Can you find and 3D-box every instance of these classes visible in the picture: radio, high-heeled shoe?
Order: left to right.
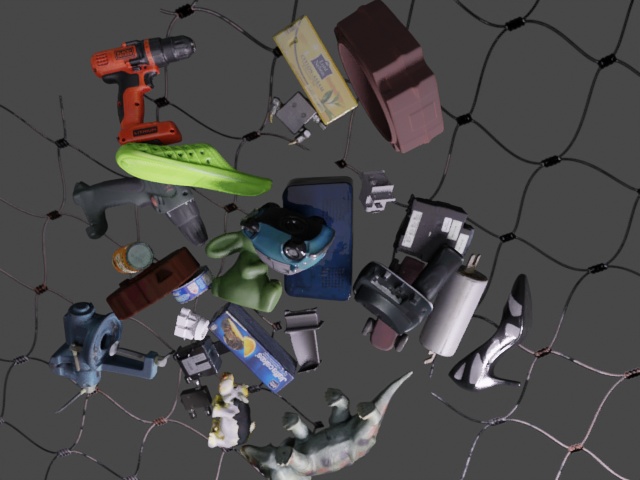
[{"bbox_3d":[-0.002,-0.003,1.020,0.131,0.073,0.229,1,105,4],"label":"radio"},{"bbox_3d":[0.338,0.184,1.073,0.145,0.086,0.248,6,90,33],"label":"high-heeled shoe"}]

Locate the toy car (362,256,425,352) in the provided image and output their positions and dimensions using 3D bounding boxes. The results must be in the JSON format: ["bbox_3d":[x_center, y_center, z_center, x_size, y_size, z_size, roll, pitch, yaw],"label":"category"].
[{"bbox_3d":[0.153,0.126,1.058,0.089,0.053,0.202,23,107,15],"label":"toy car"}]

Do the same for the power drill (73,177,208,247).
[{"bbox_3d":[-0.344,-0.067,1.016,0.207,0.086,0.231,-17,103,12],"label":"power drill"}]

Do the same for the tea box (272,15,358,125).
[{"bbox_3d":[-0.005,-0.288,0.922,0.068,0.098,0.169,-31,104,12],"label":"tea box"}]

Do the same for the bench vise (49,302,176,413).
[{"bbox_3d":[-0.428,0.239,1.089,0.241,0.129,0.223,12,106,6],"label":"bench vise"}]

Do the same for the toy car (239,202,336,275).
[{"bbox_3d":[-0.061,0.008,0.940,0.162,0.109,0.102,19,126,15],"label":"toy car"}]

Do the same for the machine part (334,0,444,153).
[{"bbox_3d":[0.107,-0.253,0.855,0.087,0.200,0.201,-28,58,4],"label":"machine part"}]

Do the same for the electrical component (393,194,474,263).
[{"bbox_3d":[0.218,-0.014,1.012,0.134,0.058,0.114,17,109,-3],"label":"electrical component"}]

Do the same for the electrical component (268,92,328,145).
[{"bbox_3d":[-0.045,-0.221,0.971,0.078,0.045,0.102,-36,102,14],"label":"electrical component"}]

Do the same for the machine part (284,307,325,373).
[{"bbox_3d":[-0.028,0.205,1.100,0.084,0.039,0.138,-7,104,0],"label":"machine part"}]

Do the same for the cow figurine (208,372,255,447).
[{"bbox_3d":[-0.181,0.360,1.137,0.098,0.068,0.167,10,110,-6],"label":"cow figurine"}]

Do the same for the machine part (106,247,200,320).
[{"bbox_3d":[-0.313,0.078,1.010,0.179,0.179,0.056,-30,101,11],"label":"machine part"}]

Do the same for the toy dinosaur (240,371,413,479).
[{"bbox_3d":[0.030,0.419,1.122,0.405,0.131,0.191,-21,131,-1],"label":"toy dinosaur"}]

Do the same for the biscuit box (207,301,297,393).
[{"bbox_3d":[-0.135,0.217,1.096,0.059,0.063,0.202,-41,100,14],"label":"biscuit box"}]

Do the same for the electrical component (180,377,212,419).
[{"bbox_3d":[-0.270,0.341,1.160,0.063,0.021,0.094,-13,106,7],"label":"electrical component"}]

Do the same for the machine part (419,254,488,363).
[{"bbox_3d":[0.258,0.136,1.044,0.079,0.079,0.243,18,106,-2],"label":"machine part"}]

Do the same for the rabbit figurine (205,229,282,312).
[{"bbox_3d":[-0.133,0.036,1.034,0.159,0.121,0.170,16,89,5],"label":"rabbit figurine"}]

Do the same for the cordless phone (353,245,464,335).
[{"bbox_3d":[0.161,0.067,0.984,0.147,0.089,0.184,38,99,5],"label":"cordless phone"}]

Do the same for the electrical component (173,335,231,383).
[{"bbox_3d":[-0.234,0.242,1.117,0.119,0.048,0.074,-17,106,10],"label":"electrical component"}]
